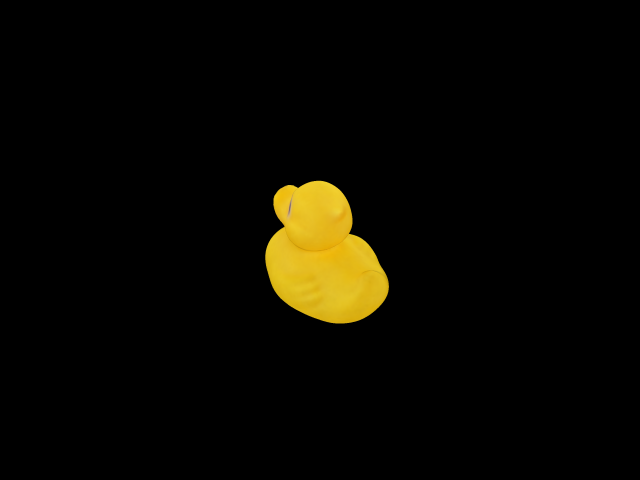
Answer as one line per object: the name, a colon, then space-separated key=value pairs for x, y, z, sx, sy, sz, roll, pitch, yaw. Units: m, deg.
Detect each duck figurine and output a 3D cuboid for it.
duck figurine: x=0.004 y=0.001 z=0.400 sx=0.078 sy=0.086 sz=0.104 roll=-33 pitch=54 yaw=-29
